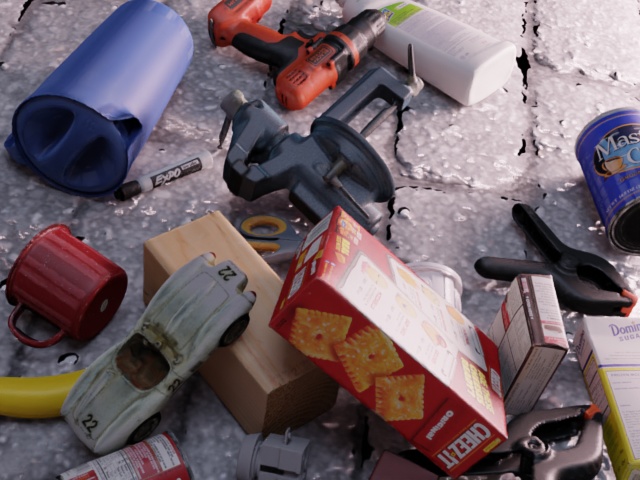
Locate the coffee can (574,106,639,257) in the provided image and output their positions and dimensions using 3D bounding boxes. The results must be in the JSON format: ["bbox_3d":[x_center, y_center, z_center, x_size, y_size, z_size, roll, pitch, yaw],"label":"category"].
[{"bbox_3d":[0.355,-0.067,1.202,0.102,0.103,0.140,0,47,-8],"label":"coffee can"}]

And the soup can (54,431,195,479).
[{"bbox_3d":[-0.162,0.209,0.890,0.102,0.068,0.068,-19,52,-23],"label":"soup can"}]

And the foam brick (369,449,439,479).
[{"bbox_3d":[0.062,0.227,0.900,0.053,0.078,0.051,23,46,13],"label":"foam brick"}]

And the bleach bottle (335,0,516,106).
[{"bbox_3d":[0.125,-0.270,1.389,0.251,0.068,0.102,37,53,27],"label":"bleach bottle"}]

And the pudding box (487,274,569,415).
[{"bbox_3d":[0.194,0.100,1.014,0.039,0.114,0.090,4,47,-9],"label":"pudding box"}]

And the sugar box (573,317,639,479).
[{"bbox_3d":[0.312,0.153,1.029,0.093,0.048,0.176,2,43,-7],"label":"sugar box"}]

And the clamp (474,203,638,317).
[{"bbox_3d":[0.260,0.024,1.147,0.171,0.039,0.120,24,53,6],"label":"clamp"}]

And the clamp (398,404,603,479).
[{"bbox_3d":[0.179,0.196,0.958,0.165,0.036,0.209,22,33,35],"label":"clamp"}]

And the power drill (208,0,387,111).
[{"bbox_3d":[-0.033,-0.262,1.344,0.188,0.057,0.184,34,63,25],"label":"power drill"}]

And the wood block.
[{"bbox_3d":[-0.076,0.080,1.009,0.090,0.091,0.206,-25,55,-28],"label":"wood block"}]

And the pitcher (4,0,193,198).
[{"bbox_3d":[-0.242,-0.168,1.205,0.149,0.145,0.242,25,44,-2],"label":"pitcher"}]

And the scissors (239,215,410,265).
[{"bbox_3d":[-0.007,0.001,1.115,0.202,0.016,0.096,-2,34,5],"label":"scissors"}]

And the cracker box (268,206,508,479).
[{"bbox_3d":[0.063,0.087,0.942,0.213,0.072,0.164,41,21,-11],"label":"cracker box"}]

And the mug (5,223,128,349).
[{"bbox_3d":[-0.245,0.052,1.017,0.081,0.093,0.117,31,65,13],"label":"mug"}]

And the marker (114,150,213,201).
[{"bbox_3d":[-0.174,-0.071,1.186,0.120,0.020,0.020,-25,55,-28],"label":"marker"}]

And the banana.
[{"bbox_3d":[-0.221,0.127,0.980,0.197,0.037,0.070,-21,54,-24],"label":"banana"}]
